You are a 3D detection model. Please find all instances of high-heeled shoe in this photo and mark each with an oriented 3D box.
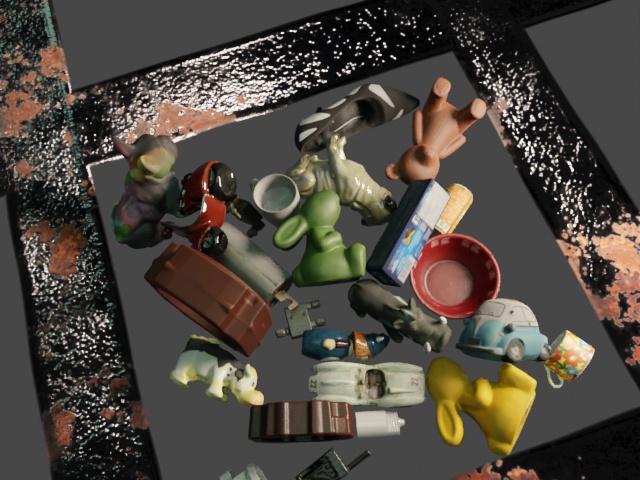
[{"bbox_3d":[0.071,-0.234,1.077,0.249,0.086,0.145,-3,47,20],"label":"high-heeled shoe"}]

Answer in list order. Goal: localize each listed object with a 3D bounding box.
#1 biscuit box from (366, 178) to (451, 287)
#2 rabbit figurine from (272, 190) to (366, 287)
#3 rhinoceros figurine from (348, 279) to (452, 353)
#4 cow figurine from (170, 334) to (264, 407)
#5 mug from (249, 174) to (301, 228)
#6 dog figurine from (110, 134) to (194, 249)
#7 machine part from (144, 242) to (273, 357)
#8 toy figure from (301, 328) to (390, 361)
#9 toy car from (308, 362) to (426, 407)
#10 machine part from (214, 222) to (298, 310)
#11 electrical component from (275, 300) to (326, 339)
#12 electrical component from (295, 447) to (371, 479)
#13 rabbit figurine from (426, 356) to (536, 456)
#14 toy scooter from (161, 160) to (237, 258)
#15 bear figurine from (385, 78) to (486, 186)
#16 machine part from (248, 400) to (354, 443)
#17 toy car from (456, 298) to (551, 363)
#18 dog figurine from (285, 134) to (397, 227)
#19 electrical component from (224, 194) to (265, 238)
[{"bbox_3d":[0.159,-0.014,0.974,0.059,0.063,0.202,39,73,-24],"label":"biscuit box"},{"bbox_3d":[-0.002,-0.003,0.977,0.159,0.121,0.170,-8,80,3],"label":"rabbit figurine"},{"bbox_3d":[0.139,0.128,0.936,0.190,0.112,0.073,31,71,21],"label":"rhinoceros figurine"},{"bbox_3d":[-0.168,0.229,0.934,0.167,0.068,0.098,17,65,7],"label":"cow figurine"},{"bbox_3d":[-0.086,-0.068,1.019,0.110,0.107,0.081,27,70,20],"label":"mug"},{"bbox_3d":[-0.327,-0.094,0.980,0.109,0.219,0.191,40,75,19],"label":"dog figurine"},{"bbox_3d":[-0.181,0.101,0.909,0.202,0.200,0.087,30,71,13],"label":"machine part"},{"bbox_3d":[0.045,0.184,0.944,0.155,0.064,0.057,3,110,0],"label":"toy figure"},{"bbox_3d":[0.080,0.248,0.921,0.202,0.056,0.073,0,70,2],"label":"toy car"},{"bbox_3d":[-0.134,0.045,0.995,0.243,0.079,0.079,38,75,15],"label":"machine part"},{"bbox_3d":[-0.040,0.145,0.982,0.094,0.021,0.063,-16,69,-3],"label":"electrical component"},{"bbox_3d":[0.022,0.364,0.870,0.119,0.074,0.048,-37,73,-7],"label":"electrical component"},{"bbox_3d":[0.252,0.267,0.894,0.173,0.121,0.162,27,82,26],"label":"rabbit figurine"},{"bbox_3d":[-0.224,-0.053,0.966,0.135,0.075,0.184,-5,72,25],"label":"toy scooter"},{"bbox_3d":[0.218,-0.192,1.046,0.120,0.132,0.196,32,67,0],"label":"bear figurine"},{"bbox_3d":[-0.029,0.288,0.852,0.179,0.179,0.056,-2,67,1],"label":"machine part"},{"bbox_3d":[0.311,0.149,0.896,0.161,0.109,0.103,5,86,-30],"label":"toy car"},{"bbox_3d":[0.036,-0.084,1.035,0.172,0.121,0.190,-33,88,25],"label":"dog figurine"},{"bbox_3d":[-0.150,-0.049,1.025,0.078,0.102,0.045,21,69,38],"label":"electrical component"}]
